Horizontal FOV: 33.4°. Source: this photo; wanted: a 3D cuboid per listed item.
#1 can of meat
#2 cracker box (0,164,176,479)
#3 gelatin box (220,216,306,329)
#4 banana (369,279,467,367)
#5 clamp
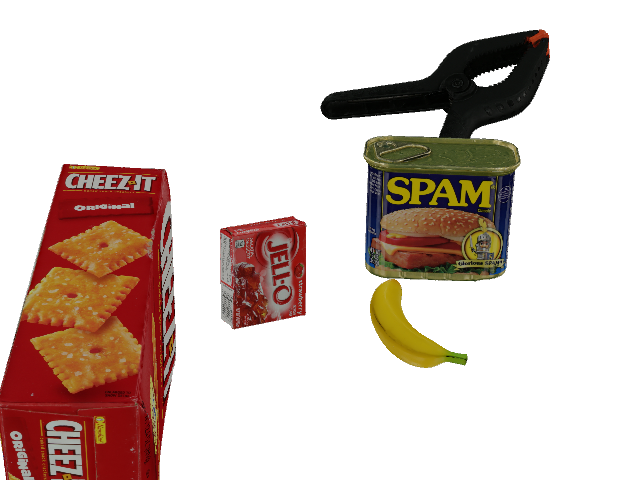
[{"bbox_3d":[0.079,-0.021,0.718,0.102,0.084,0.057,2,24,4],"label":"can of meat"},{"bbox_3d":[-0.120,0.080,0.593,0.072,0.164,0.213,2,33,-4],"label":"cracker box"},{"bbox_3d":[-0.050,0.028,0.937,0.073,0.089,0.030,-9,22,-29],"label":"gelatin box"},{"bbox_3d":[0.093,0.096,1.217,0.069,0.037,0.198,6,23,-24],"label":"banana"},{"bbox_3d":[0.125,-0.119,0.948,0.210,0.165,0.036,-27,-38,-8],"label":"clamp"}]
